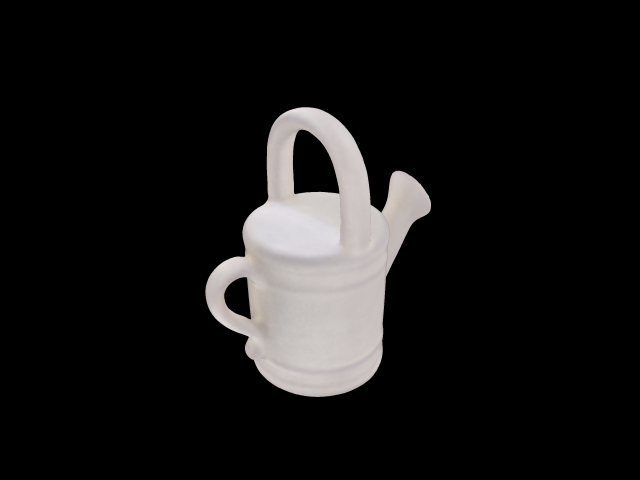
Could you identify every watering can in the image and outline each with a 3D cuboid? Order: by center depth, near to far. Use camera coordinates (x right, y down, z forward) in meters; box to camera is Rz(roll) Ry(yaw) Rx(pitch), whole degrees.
[{"bbox_3d":[0.002,0.001,0.402,0.100,0.194,0.173,18,35,27],"label":"watering can"}]
